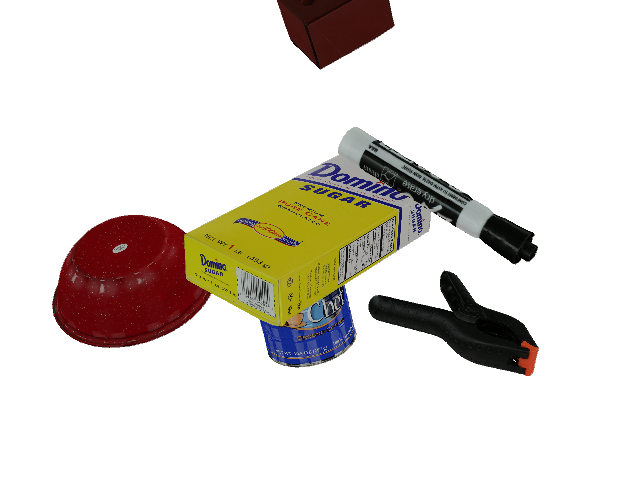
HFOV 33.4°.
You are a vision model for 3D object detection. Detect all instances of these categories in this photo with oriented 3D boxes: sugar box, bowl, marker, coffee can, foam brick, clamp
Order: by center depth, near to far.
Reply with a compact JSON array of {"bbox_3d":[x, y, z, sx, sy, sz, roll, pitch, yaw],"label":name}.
[{"bbox_3d":[0.062,-0.024,0.566,0.121,0.020,0.020,33,14,22],"label":"marker"},{"bbox_3d":[-0.005,-0.007,0.785,0.093,0.048,0.175,25,41,32],"label":"sugar box"},{"bbox_3d":[0.013,-0.190,0.883,0.078,0.051,0.053,-32,50,-10],"label":"foam brick"},{"bbox_3d":[-0.183,0.025,1.010,0.162,0.055,0.162,-7,41,6],"label":"bowl"},{"bbox_3d":[0.146,0.078,1.045,0.172,0.039,0.120,26,38,32],"label":"clamp"},{"bbox_3d":[-0.024,0.052,1.168,0.103,0.140,0.103,-11,25,5],"label":"coffee can"}]
